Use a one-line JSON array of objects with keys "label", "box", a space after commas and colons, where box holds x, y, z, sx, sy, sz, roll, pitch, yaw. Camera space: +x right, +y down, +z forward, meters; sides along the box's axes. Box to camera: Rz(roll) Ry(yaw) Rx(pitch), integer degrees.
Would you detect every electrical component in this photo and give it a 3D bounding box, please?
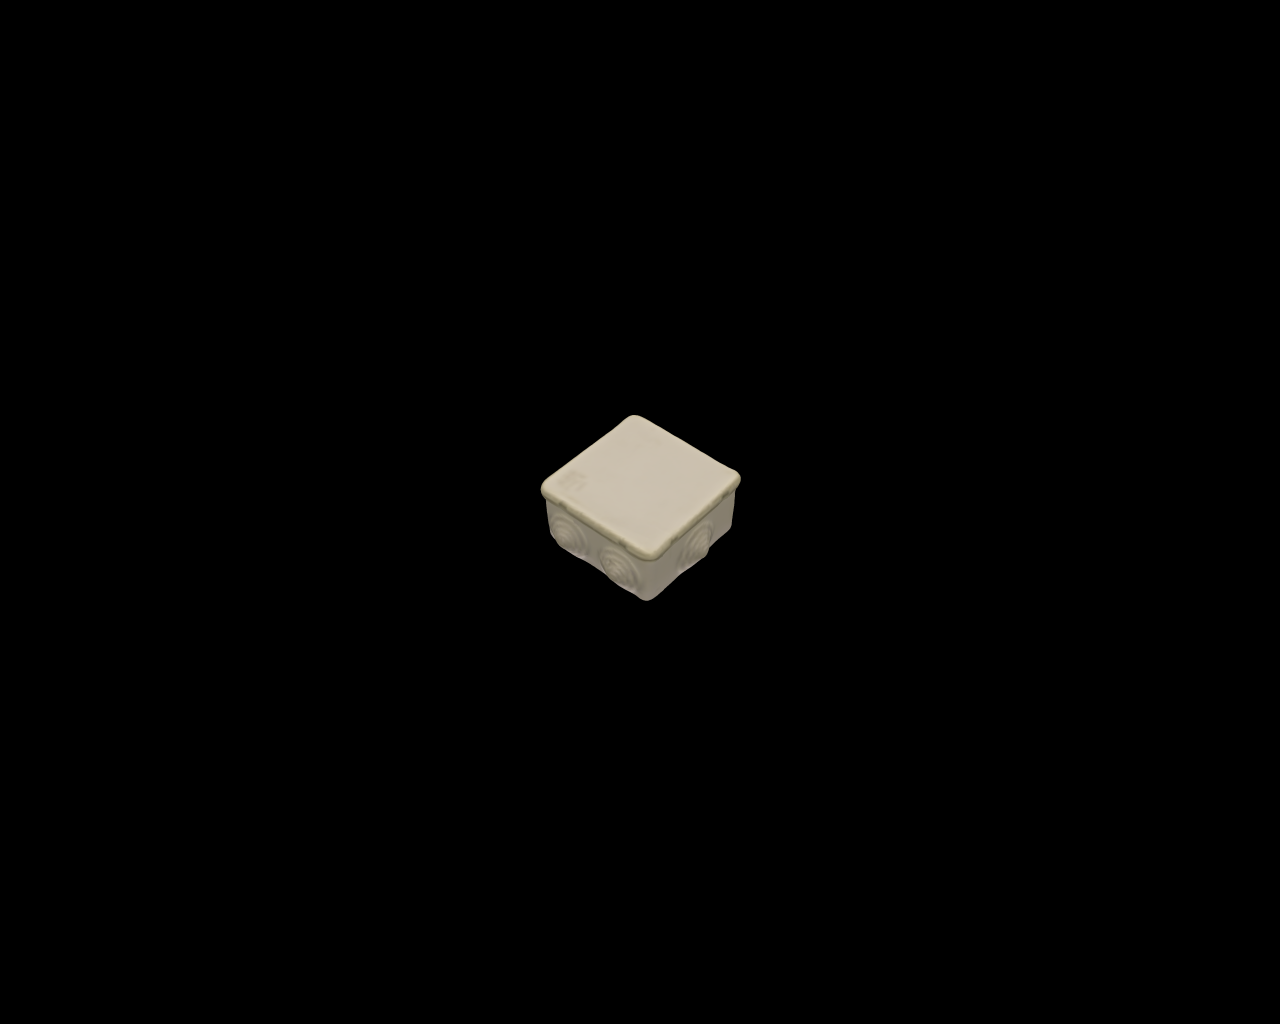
[{"label": "electrical component", "box": [0.001, -0.003, 0.650, 0.100, 0.048, 0.100, 32, 54, 27]}]
